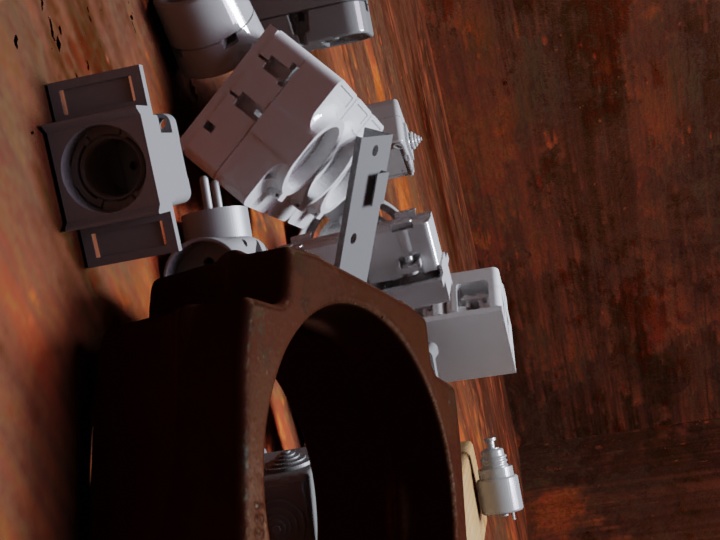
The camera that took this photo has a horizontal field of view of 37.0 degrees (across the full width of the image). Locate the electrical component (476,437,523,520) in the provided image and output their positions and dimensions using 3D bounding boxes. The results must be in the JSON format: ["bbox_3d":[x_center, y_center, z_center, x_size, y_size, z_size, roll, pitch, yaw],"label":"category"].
[{"bbox_3d":[0.131,0.200,1.031,0.040,0.040,0.078,26,54,-78],"label":"electrical component"}]

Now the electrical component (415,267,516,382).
[{"bbox_3d":[0.061,0.054,0.991,0.061,0.150,0.089,-88,165,-44],"label":"electrical component"}]

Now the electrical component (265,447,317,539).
[{"bbox_3d":[-0.039,0.153,0.621,0.100,0.048,0.099,-34,114,-79],"label":"electrical component"}]

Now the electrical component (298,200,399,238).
[{"bbox_3d":[-0.003,-0.013,0.867,0.064,0.099,0.099,-85,164,-77],"label":"electrical component"}]

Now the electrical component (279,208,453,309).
[{"bbox_3d":[0.000,0.000,0.781,0.078,0.121,0.063,-64,140,-73],"label":"electrical component"}]

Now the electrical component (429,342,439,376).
[{"bbox_3d":[0.022,0.095,0.905,0.056,0.089,0.050,-28,108,-79],"label":"electrical component"}]

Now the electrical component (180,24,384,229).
[{"bbox_3d":[-0.041,-0.081,0.673,0.062,0.089,0.150,40,4,10],"label":"electrical component"}]

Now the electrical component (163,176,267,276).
[{"bbox_3d":[-0.076,-0.012,0.587,0.077,0.043,0.079,11,69,-79],"label":"electrical component"}]

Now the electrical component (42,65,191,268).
[{"bbox_3d":[-0.104,-0.045,0.473,0.064,0.042,0.081,-56,136,-81],"label":"electrical component"}]

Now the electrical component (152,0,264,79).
[{"bbox_3d":[-0.088,-0.146,0.625,0.055,0.055,0.047,-88,161,-49],"label":"electrical component"}]

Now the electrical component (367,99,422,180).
[{"bbox_3d":[0.012,-0.126,1.050,0.061,0.096,0.061,63,18,-60],"label":"electrical component"}]

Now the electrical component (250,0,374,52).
[{"bbox_3d":[-0.043,-0.197,0.810,0.054,0.095,0.059,-38,117,-79],"label":"electrical component"}]
